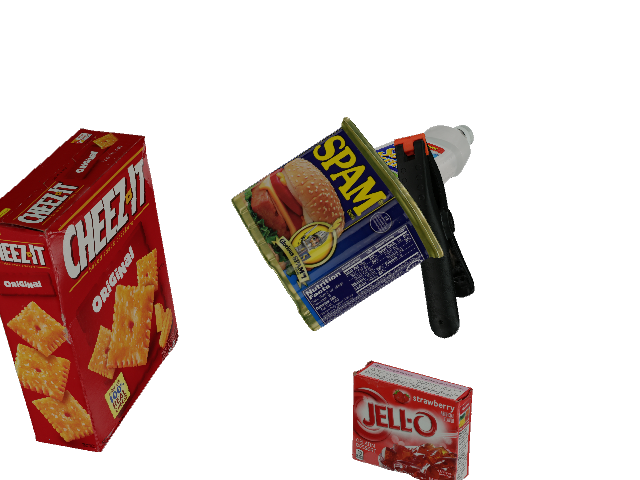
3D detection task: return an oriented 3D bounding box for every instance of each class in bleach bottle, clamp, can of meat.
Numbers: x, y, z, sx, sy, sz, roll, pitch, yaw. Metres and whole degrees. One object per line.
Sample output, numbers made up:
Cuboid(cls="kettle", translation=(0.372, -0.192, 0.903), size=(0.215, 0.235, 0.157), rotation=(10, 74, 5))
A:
Cuboid(cls="bleach bottle", translation=(0.093, -0.084, 1.301), size=(0.103, 0.068, 0.250), rotation=(28, 46, 35))
Cuboid(cls="clamp", translation=(0.096, -0.003, 0.917), size=(0.039, 0.171, 0.120), rotation=(-17, 19, 14))
Cuboid(cls="can of meat", translation=(0.007, -0.009, 0.602), size=(0.084, 0.057, 0.102), rotation=(-33, 44, 0))

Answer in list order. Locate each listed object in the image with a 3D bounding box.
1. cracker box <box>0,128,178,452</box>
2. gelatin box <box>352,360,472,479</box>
Cuboid(cls="cracker box", translation=(-0.189, 0.039, 0.883), size=(0.072, 0.214, 0.164), rotation=(6, 33, 17))
Cuboid(cls="gelatin box", translation=(0.066, 0.137, 0.793), size=(0.089, 0.073, 0.030), rotation=(12, 22, 30))
